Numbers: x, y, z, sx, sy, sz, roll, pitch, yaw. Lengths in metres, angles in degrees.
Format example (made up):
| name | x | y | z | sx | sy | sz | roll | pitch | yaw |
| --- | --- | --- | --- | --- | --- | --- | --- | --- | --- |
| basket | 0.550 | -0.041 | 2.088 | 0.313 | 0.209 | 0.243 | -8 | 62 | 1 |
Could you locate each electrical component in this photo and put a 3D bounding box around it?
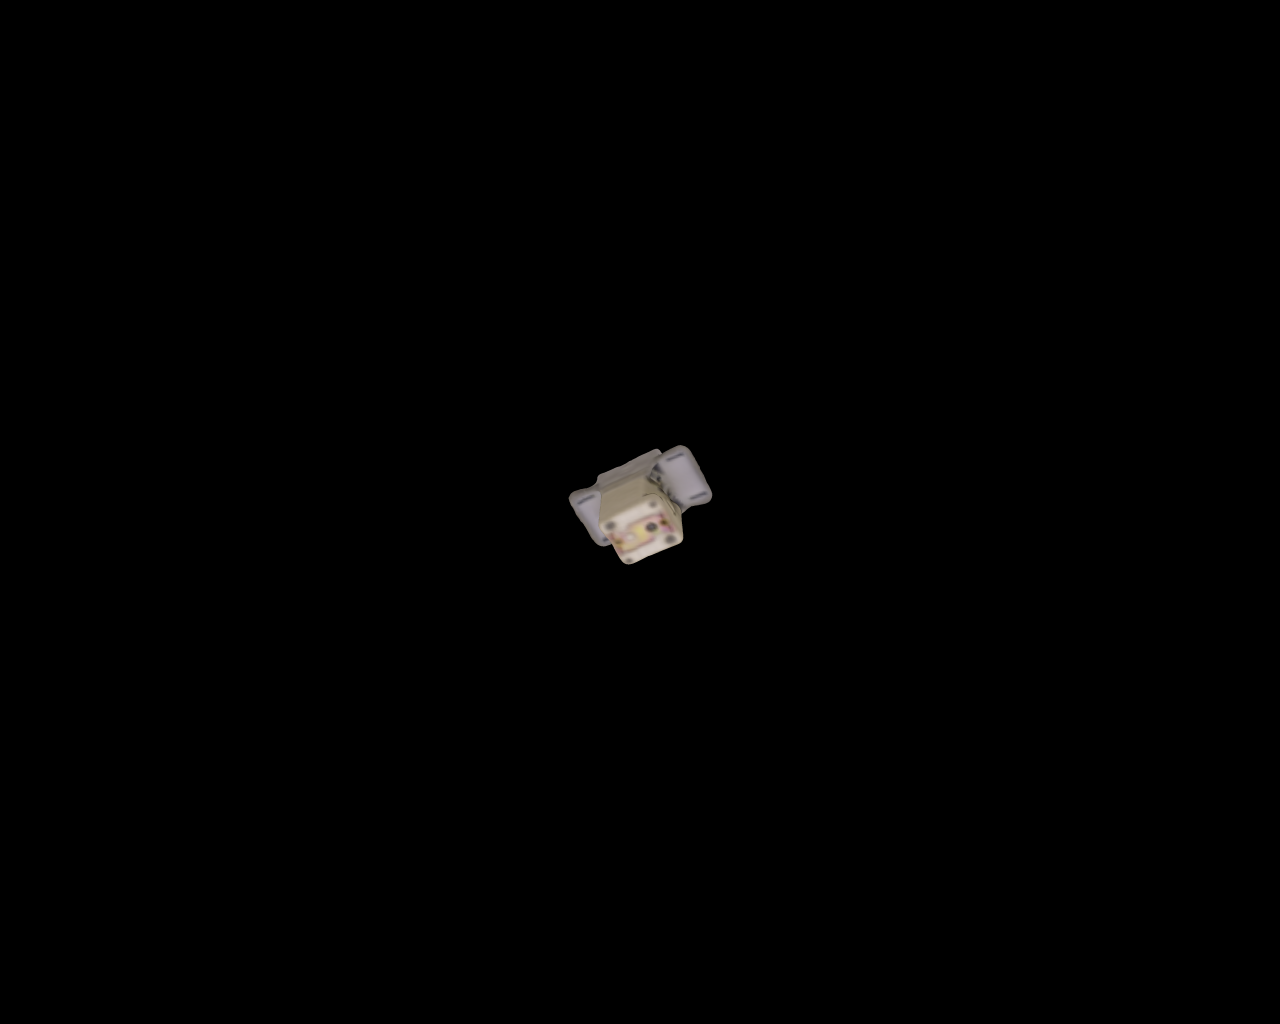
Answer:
| name | x | y | z | sx | sy | sz | roll | pitch | yaw |
| --- | --- | --- | --- | --- | --- | --- | --- | --- | --- |
| electrical component | 0.001 | -0.003 | 0.650 | 0.081 | 0.042 | 0.064 | -25 | 27 | 14 |
